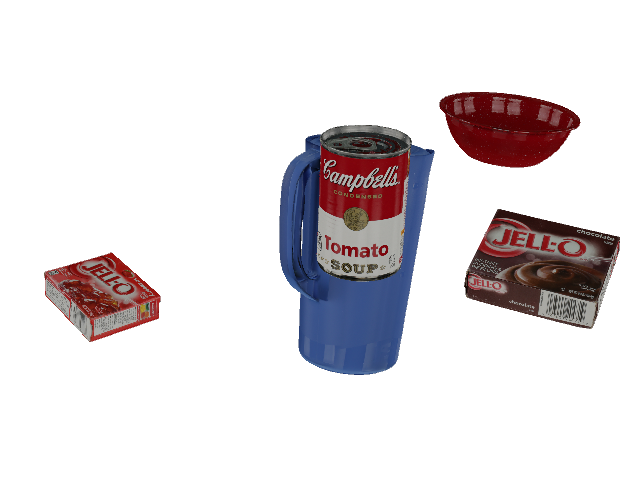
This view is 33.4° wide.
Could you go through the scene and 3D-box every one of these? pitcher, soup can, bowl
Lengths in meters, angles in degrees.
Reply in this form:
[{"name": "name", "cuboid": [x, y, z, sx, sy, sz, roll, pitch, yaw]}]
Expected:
[{"name": "pitcher", "cuboid": [0.032, 0.013, 1.113, 0.149, 0.243, 0.145, 6, 13, 1]}, {"name": "soup can", "cuboid": [0.031, -0.029, 0.804, 0.068, 0.102, 0.068, 2, 24, -1]}, {"name": "bowl", "cuboid": [0.215, -0.125, 1.235, 0.162, 0.055, 0.162, 4, 23, -2]}]

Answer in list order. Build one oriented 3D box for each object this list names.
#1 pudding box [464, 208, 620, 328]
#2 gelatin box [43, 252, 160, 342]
[{"name": "pudding box", "cuboid": [0.191, 0.023, 0.918, 0.114, 0.039, 0.090, 16, 45, 18]}, {"name": "gelatin box", "cuboid": [-0.201, 0.050, 0.982, 0.073, 0.030, 0.089, -18, 39, -36]}]
